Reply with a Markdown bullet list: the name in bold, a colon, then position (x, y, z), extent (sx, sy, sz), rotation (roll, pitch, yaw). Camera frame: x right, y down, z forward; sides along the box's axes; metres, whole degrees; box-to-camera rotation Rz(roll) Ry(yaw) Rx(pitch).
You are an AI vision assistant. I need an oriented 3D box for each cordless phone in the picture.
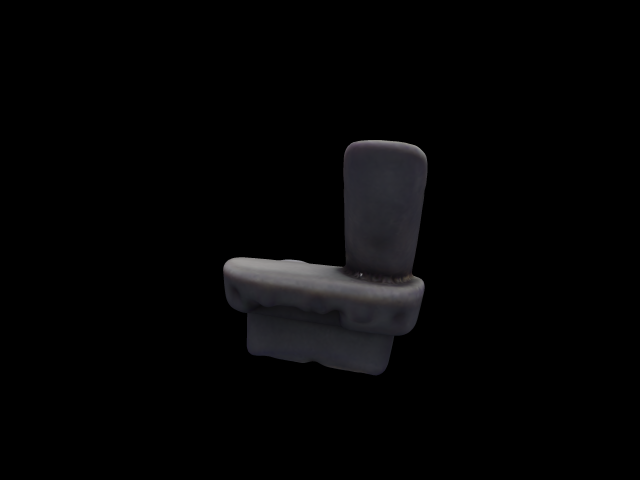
- **cordless phone**: position (0.004, 0.001, 0.400), extent (0.147, 0.185, 0.094), rotation (4, 43, 5)
